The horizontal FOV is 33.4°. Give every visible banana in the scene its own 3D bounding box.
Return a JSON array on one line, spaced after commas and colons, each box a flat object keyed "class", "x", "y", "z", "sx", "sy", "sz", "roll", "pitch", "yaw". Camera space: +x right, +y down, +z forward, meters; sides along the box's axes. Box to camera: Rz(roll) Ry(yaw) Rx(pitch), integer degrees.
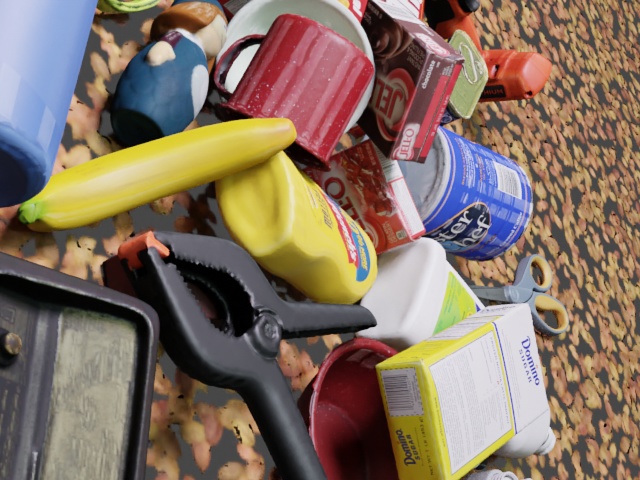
[{"class": "banana", "x": -0.107, "y": -0.039, "z": 0.669, "sx": 0.197, "sy": 0.070, "sz": 0.037, "roll": -24, "pitch": 112, "yaw": -33}]

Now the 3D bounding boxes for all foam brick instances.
[{"class": "foam brick", "x": -0.091, "y": 0.033, "z": 0.685, "sx": 0.078, "sy": 0.051, "sz": 0.053, "roll": 4, "pitch": 70, "yaw": -51}]

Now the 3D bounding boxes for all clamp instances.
[{"class": "clamp", "x": -0.041, "y": 0.071, "z": 0.654, "sx": 0.209, "sy": 0.036, "sz": 0.164, "roll": 37, "pitch": 45, "yaw": -35}]

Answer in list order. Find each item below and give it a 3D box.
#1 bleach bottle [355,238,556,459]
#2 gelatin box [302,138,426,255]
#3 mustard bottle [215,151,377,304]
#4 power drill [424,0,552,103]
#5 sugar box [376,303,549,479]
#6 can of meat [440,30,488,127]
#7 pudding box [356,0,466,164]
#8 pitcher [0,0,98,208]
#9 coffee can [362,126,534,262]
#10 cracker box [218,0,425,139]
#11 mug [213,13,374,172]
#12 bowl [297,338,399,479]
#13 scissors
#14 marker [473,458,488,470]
[{"class": "bleach bottle", "x": 0.132, "y": 0.109, "z": 0.916, "sx": 0.250, "sy": 0.068, "sz": 0.102, "roll": 43, "pitch": 54, "yaw": -35}, {"class": "gelatin box", "x": 0.035, "y": -0.031, "z": 0.861, "sx": 0.030, "sy": 0.073, "sz": 0.089, "roll": -24, "pitch": 92, "yaw": -53}, {"class": "mustard bottle", "x": -0.005, "y": 0.001, "z": 0.785, "sx": 0.191, "sy": 0.058, "sz": 0.096, "roll": 41, "pitch": 25, "yaw": -56}, {"class": "power drill", "x": 0.153, "y": -0.220, "z": 1.034, "sx": 0.057, "sy": 0.185, "sz": 0.187, "roll": -54, "pitch": 126, "yaw": -25}, {"class": "sugar box", "x": 0.112, "y": 0.112, "z": 0.803, "sx": 0.175, "sy": 0.048, "sz": 0.093, "roll": -17, "pitch": 97, "yaw": -56}, {"class": "can of meat", "x": 0.099, "y": -0.139, "z": 0.990, "sx": 0.057, "sy": 0.084, "sz": 0.102, "roll": 53, "pitch": 39, "yaw": -20}, {"class": "pudding box", "x": 0.059, "y": -0.124, "z": 0.824, "sx": 0.039, "sy": 0.090, "sz": 0.113, "roll": 7, "pitch": 29, "yaw": -26}, {"class": "pitcher", "x": -0.196, "y": -0.146, "z": 0.597, "sx": 0.144, "sy": 0.149, "sz": 0.243, "roll": 44, "pitch": 43, "yaw": -52}, {"class": "coffee can", "x": 0.107, "y": -0.043, "z": 0.934, "sx": 0.140, "sy": 0.103, "sz": 0.103, "roll": 17, "pitch": 60, "yaw": -47}, {"class": "cracker box", "x": 0.002, "y": -0.218, "z": 0.918, "sx": 0.213, "sy": 0.072, "sz": 0.164, "roll": 40, "pitch": 45, "yaw": -34}, {"class": "mug", "x": -0.023, "y": -0.111, "z": 0.763, "sx": 0.081, "sy": 0.117, "sz": 0.093, "roll": -61, "pitch": 152, "yaw": -4}, {"class": "bowl", "x": 0.027, "y": 0.155, "z": 0.769, "sx": 0.161, "sy": 0.055, "sz": 0.162, "roll": 27, "pitch": 52, "yaw": -42}, {"class": "scissors", "x": 0.192, "y": 0.040, "z": 1.073, "sx": 0.201, "sy": 0.016, "sz": 0.096, "roll": 28, "pitch": 50, "yaw": -41}, {"class": "marker", "x": 0.117, "y": 0.179, "z": 0.873, "sx": 0.121, "sy": 0.020, "sz": 0.020, "roll": 28, "pitch": 49, "yaw": -66}]
